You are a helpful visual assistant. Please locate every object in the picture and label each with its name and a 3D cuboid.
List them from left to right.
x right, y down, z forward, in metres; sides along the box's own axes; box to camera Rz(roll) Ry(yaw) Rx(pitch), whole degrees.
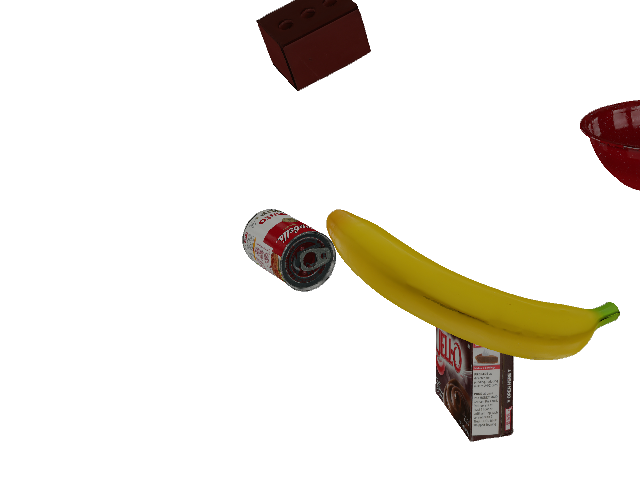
[{"bbox_3d":[-0.036,0.009,1.190,0.068,0.068,0.102,0,16,-30],"label":"soup can"},{"bbox_3d":[-0.005,-0.177,0.925,0.078,0.051,0.053,-30,45,-9],"label":"foam brick"},{"bbox_3d":[0.086,0.033,0.672,0.198,0.037,0.069,21,25,10],"label":"banana"},{"bbox_3d":[0.123,0.099,0.865,0.039,0.090,0.113,-4,13,-10],"label":"pudding box"},{"bbox_3d":[0.319,-0.083,0.974,0.162,0.055,0.162,-5,23,2],"label":"bowl"}]
